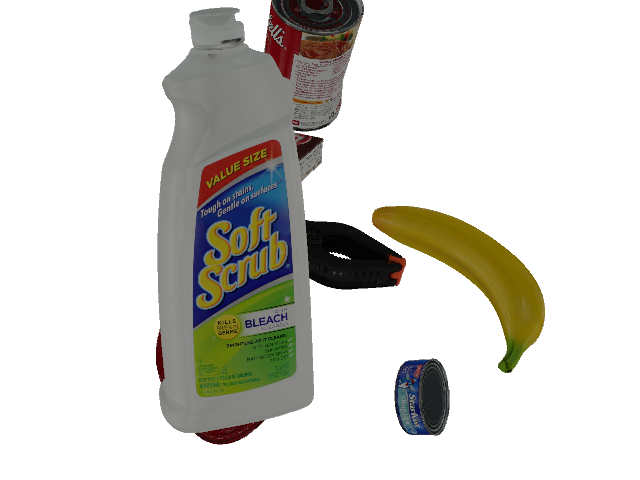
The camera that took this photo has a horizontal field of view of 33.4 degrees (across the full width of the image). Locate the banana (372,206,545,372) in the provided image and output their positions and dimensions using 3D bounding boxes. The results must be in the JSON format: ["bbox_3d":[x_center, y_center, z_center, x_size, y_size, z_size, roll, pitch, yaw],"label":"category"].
[{"bbox_3d":[0.116,0.021,0.831,0.069,0.037,0.198,-15,41,-24],"label":"banana"}]

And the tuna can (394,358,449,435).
[{"bbox_3d":[0.115,0.177,1.204,0.034,0.086,0.086,-5,-2,27],"label":"tuna can"}]

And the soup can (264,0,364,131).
[{"bbox_3d":[-0.009,-0.141,0.810,0.068,0.068,0.102,0,-39,-11],"label":"soup can"}]

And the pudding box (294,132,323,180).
[{"bbox_3d":[-0.059,-0.097,1.286,0.090,0.039,0.113,12,33,21],"label":"pudding box"}]

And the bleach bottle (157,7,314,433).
[{"bbox_3d":[-0.060,-0.012,0.651,0.102,0.251,0.068,-10,21,-15],"label":"bleach bottle"}]

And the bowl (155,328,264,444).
[{"bbox_3d":[-0.090,0.087,0.899,0.055,0.162,0.162,23,-15,-38],"label":"bowl"}]

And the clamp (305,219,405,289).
[{"bbox_3d":[-0.020,0.010,1.077,0.210,0.036,0.164,19,34,5],"label":"clamp"}]
